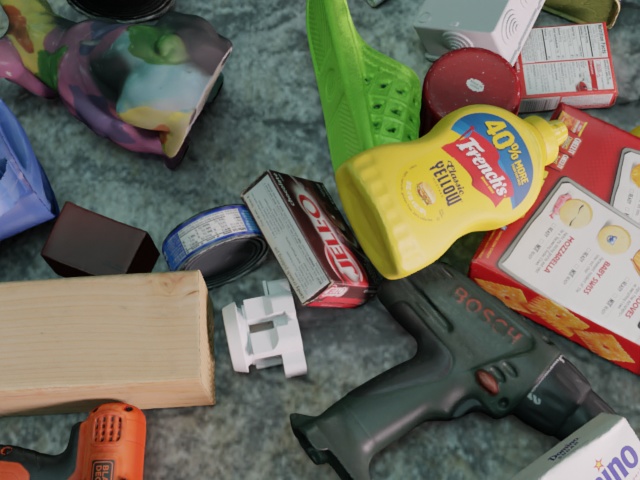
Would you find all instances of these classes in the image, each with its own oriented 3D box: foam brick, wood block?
[{"bbox_3d":[-0.184,0.011,0.895,0.078,0.051,0.053,21,72,11],"label":"foam brick"},{"bbox_3d":[-0.191,0.085,0.847,0.206,0.090,0.091,-4,69,1],"label":"wood block"}]

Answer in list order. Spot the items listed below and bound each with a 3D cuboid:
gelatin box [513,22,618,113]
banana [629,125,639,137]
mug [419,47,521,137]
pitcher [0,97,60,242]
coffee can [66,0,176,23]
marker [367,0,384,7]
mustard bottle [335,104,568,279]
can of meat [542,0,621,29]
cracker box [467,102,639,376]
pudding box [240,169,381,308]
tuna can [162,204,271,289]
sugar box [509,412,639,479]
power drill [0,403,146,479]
[{"bbox_3d":[0.214,-0.153,0.950,0.089,0.030,0.073,-4,67,2],"label":"gelatin box"},{"bbox_3d":[0.354,-0.083,0.910,0.198,0.037,0.069,12,69,8],"label":"banana"},{"bbox_3d":[0.125,-0.100,0.905,0.093,0.081,0.117,4,69,4],"label":"mug"},{"bbox_3d":[-0.347,-0.022,0.872,0.242,0.149,0.145,-28,75,-4],"label":"pitcher"},{"bbox_3d":[-0.185,-0.287,0.983,0.103,0.103,0.140,-6,69,1],"label":"coffee can"},{"bbox_3d":[0.094,-0.258,1.002,0.121,0.020,0.020,-35,71,-10],"label":"marker"},{"bbox_3d":[0.112,-0.050,0.813,0.191,0.058,0.096,-25,87,-23],"label":"mustard bottle"},{"bbox_3d":[0.236,-0.252,0.973,0.102,0.057,0.084,24,70,11],"label":"can of meat"},{"bbox_3d":[0.249,0.010,0.863,0.214,0.072,0.164,28,73,12],"label":"cracker box"},{"bbox_3d":[-0.006,0.001,0.867,0.039,0.089,0.113,-40,68,20],"label":"pudding box"},{"bbox_3d":[-0.085,0.007,0.873,0.086,0.086,0.034,-23,69,-6],"label":"tuna can"},{"bbox_3d":[0.222,0.223,0.766,0.093,0.048,0.176,-34,93,-10],"label":"sugar box"},{"bbox_3d":[-0.224,0.216,0.805,0.187,0.057,0.184,-2,63,6],"label":"power drill"}]
